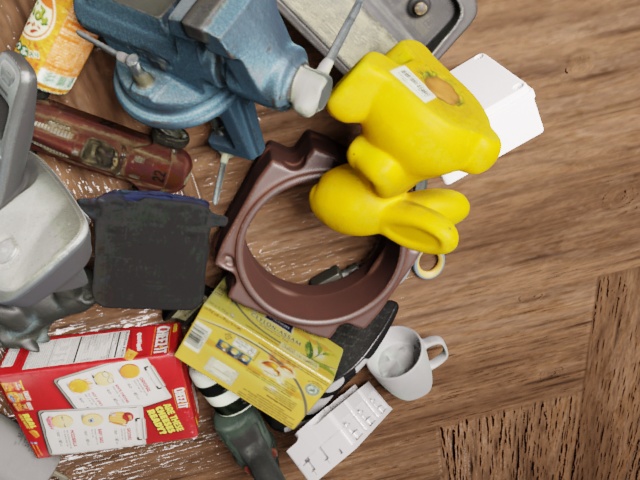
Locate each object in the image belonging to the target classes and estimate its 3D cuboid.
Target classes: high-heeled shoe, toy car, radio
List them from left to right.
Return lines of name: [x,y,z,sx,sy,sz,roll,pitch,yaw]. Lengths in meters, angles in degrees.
toy car: [-0.229,-0.095,0.538,0.202,0.053,0.089,18,121,-22]
high-heeled shoe: [0.022,0.184,0.756,0.249,0.086,0.145,-34,145,1]
radio: [0.024,-0.238,0.473,0.229,0.073,0.131,37,111,-29]

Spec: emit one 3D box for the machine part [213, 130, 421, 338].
machine part: [-0.001,-0.002,0.601,0.201,0.087,0.201,26,112,-18]

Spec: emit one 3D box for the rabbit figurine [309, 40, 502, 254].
rabbit figurine: [0.064,-0.063,0.474,0.162,0.122,0.173,41,126,-4]

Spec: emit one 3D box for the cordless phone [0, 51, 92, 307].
cordless phone: [-0.246,-0.051,0.457,0.088,0.147,0.184,-11,136,-47]

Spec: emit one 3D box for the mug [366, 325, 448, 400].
mug: [0.129,0.176,0.762,0.109,0.081,0.107,-29,135,1]

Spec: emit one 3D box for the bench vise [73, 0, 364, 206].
bench vise: [-0.084,-0.132,0.462,0.224,0.129,0.240,14,159,10]

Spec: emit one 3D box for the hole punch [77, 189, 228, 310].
hole punch: [-0.174,0.005,0.561,0.142,0.092,0.115,6,101,-14]

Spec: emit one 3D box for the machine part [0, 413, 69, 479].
machine part: [-0.443,0.275,0.724,0.079,0.079,0.243,-34,121,13]

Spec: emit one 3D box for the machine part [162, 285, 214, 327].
machine part: [-0.195,0.057,0.650,0.138,0.039,0.084,30,122,-28]

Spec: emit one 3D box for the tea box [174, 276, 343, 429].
tea box: [-0.071,0.132,0.634,0.169,0.068,0.098,34,119,-4]

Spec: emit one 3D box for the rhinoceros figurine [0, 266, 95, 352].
rhinoceros figurine: [-0.345,0.078,0.622,0.190,0.073,0.112,-26,134,6]

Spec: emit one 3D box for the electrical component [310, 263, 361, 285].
electrical component: [0.020,0.067,0.701,0.094,0.021,0.063,-31,123,9]

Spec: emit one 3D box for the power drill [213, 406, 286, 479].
power drill: [-0.065,0.335,0.752,0.086,0.207,0.231,-26,127,-11]
